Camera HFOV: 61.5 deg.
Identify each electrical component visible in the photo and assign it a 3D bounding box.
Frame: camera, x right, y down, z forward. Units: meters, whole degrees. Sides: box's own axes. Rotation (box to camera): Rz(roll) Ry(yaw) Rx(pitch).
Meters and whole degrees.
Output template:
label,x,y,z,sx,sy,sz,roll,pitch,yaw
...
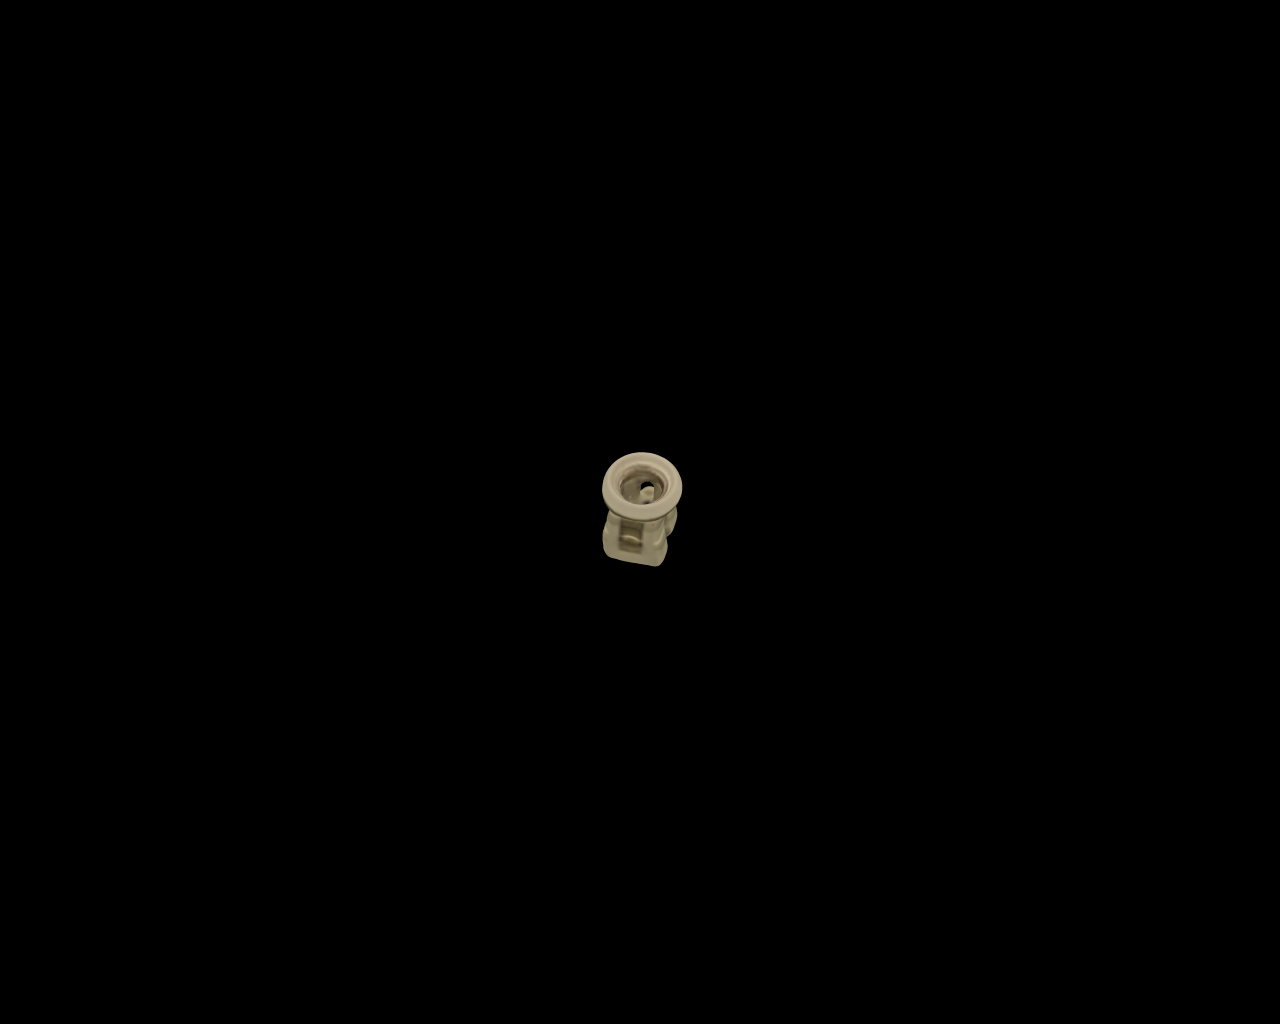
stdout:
label,x,y,z,sx,sy,sz,roll,pitch,yaw
electrical component,0.001,-0.003,0.650,0.048,0.066,0.055,11,-39,9
